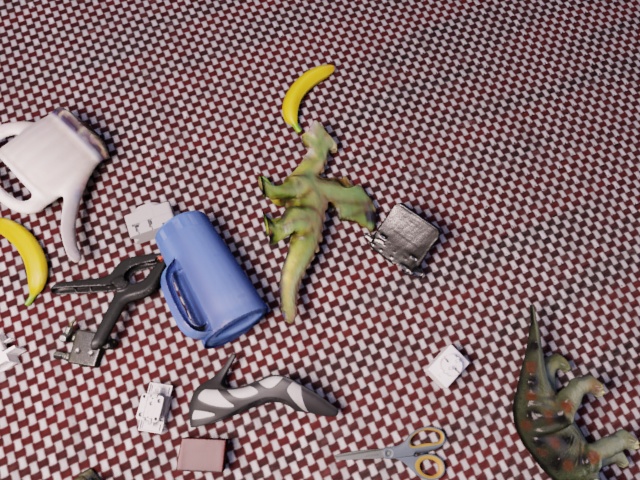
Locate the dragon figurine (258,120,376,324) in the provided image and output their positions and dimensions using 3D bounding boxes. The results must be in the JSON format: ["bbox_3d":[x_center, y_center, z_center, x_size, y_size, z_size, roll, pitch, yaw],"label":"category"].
[{"bbox_3d":[0.003,-0.052,1.032,0.243,0.416,0.120,-7,-18,-14],"label":"dragon figurine"}]

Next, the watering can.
[{"bbox_3d":[-0.517,-0.130,1.020,0.350,0.227,0.102,41,-18,12],"label":"watering can"}]
